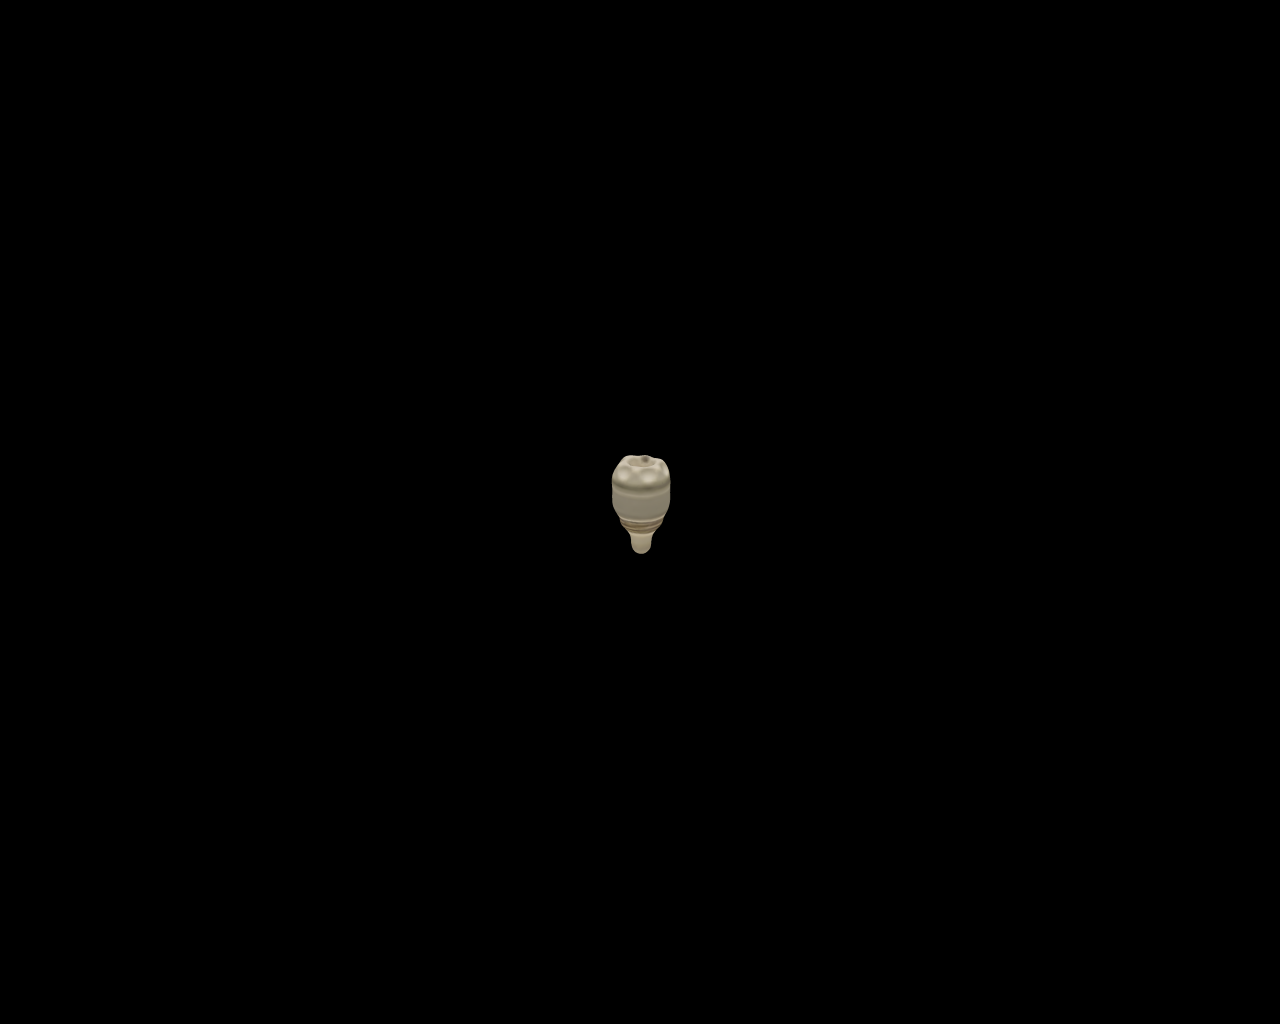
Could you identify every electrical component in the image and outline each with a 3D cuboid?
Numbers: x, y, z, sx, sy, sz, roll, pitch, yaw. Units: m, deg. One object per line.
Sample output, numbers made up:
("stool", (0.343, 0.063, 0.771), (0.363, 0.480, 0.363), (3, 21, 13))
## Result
("electrical component", (0.001, -0.003, 0.650), (0.035, 0.061, 0.035), (0, 24, 0))
